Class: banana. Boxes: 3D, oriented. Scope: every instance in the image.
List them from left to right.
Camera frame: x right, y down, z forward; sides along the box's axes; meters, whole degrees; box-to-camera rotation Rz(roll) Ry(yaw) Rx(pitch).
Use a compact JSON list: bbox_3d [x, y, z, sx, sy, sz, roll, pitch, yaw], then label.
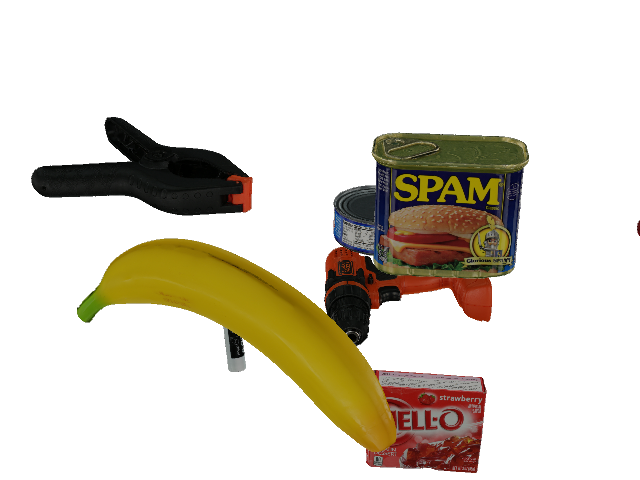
[{"bbox_3d":[-0.041,0.044,0.571,0.198,0.070,0.037,22,30,20],"label":"banana"}]

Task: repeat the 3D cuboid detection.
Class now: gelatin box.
[{"bbox_3d":[0.082,0.143,0.839,0.089,0.073,0.030,3,21,2],"label":"gelatin box"}]

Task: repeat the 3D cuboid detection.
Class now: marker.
[{"bbox_3d":[-0.093,0.076,1.097,0.020,0.121,0.020,-5,15,1],"label":"marker"}]

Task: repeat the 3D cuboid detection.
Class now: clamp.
[{"bbox_3d":[-0.139,-0.050,0.848,0.172,0.039,0.120,17,41,27],"label":"clamp"}]

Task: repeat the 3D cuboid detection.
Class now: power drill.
[{"bbox_3d":[0.097,0.060,1.221,0.187,0.057,0.184,-1,28,-1],"label":"power drill"}]

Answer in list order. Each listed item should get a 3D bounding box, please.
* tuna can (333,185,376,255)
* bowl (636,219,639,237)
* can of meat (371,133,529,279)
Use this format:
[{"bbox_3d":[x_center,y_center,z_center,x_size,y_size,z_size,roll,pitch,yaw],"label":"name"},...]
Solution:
[{"bbox_3d":[0.054,-0.018,0.952,0.086,0.034,0.086,1,25,-1],"label":"tuna can"},{"bbox_3d":[0.421,0.016,1.147,0.162,0.055,0.162,-1,25,0],"label":"bowl"},{"bbox_3d":[0.085,-0.023,0.718,0.102,0.084,0.057,3,25,5],"label":"can of meat"}]
